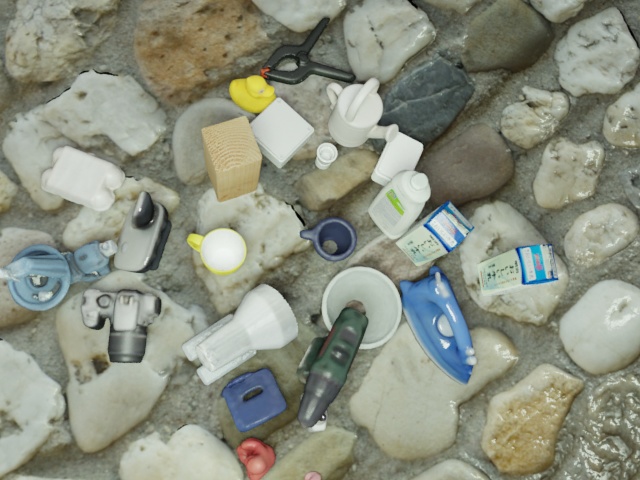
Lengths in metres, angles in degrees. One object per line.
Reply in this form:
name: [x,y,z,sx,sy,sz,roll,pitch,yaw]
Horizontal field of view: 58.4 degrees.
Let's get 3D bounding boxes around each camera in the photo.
camera: [-0.383,0.165,1.093,0.143,0.100,0.137,3,78,-8]

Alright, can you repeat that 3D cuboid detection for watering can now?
watering can: [0.089,-0.274,1.212,0.173,0.194,0.101,20,76,-4]

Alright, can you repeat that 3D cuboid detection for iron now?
iron: [0.267,0.180,1.175,0.119,0.141,0.258,-24,83,-13]

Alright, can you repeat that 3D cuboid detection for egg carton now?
egg carton: [-0.476,-0.124,1.154,0.150,0.069,0.107,21,76,-4]

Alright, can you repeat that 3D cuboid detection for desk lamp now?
desk lamp: [-0.152,0.184,1.069,0.203,0.213,0.118,-33,85,-14]

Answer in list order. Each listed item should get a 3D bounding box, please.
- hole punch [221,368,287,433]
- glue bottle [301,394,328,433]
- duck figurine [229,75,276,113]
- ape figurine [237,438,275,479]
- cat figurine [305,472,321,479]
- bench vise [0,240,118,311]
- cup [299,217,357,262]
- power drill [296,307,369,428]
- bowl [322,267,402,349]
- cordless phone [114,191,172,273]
hole punch: [-0.130,0.308,1.110,0.109,0.091,0.101,-25,83,-13]
glue bottle: [-0.007,0.329,1.083,0.037,0.173,0.078,-5,79,-10]
duck figurine: [-0.144,-0.327,1.241,0.104,0.086,0.077,18,76,-5]
ape figurine: [-0.121,0.421,1.087,0.076,0.092,0.078,7,77,-8]
cat figurine: [-0.043,0.496,1.071,0.128,0.117,0.067,-22,82,-13]
bench vise: [-0.486,0.040,1.041,0.121,0.219,0.208,45,76,2]
cup: [0.011,0.004,1.193,0.118,0.095,0.092,9,77,-7]
power drill: [0.013,0.240,1.086,0.075,0.208,0.230,28,76,-2]
bowl: [0.080,0.142,1.187,0.167,0.074,0.167,2,78,-9]
cordless phone: [-0.348,-0.016,1.093,0.094,0.185,0.148,12,77,-6]
